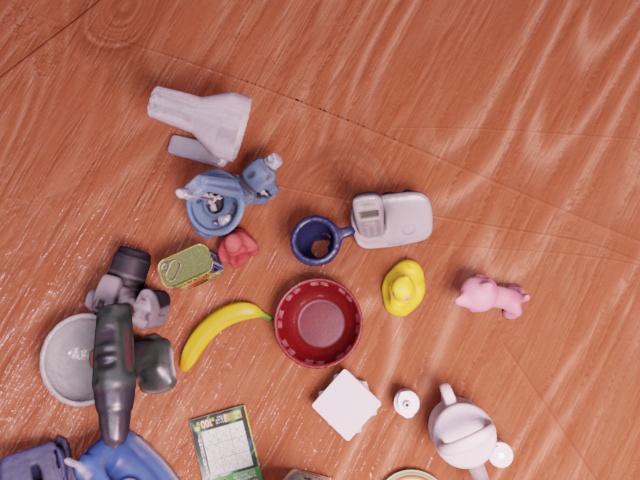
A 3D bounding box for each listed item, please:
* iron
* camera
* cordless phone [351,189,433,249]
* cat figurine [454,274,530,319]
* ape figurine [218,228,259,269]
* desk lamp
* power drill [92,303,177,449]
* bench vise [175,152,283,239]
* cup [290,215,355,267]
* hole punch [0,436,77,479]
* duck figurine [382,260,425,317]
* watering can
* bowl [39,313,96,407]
[{"bbox_3d":[-0.323,0.441,0.988,0.258,0.141,0.119,36,86,12],"label":"iron"},{"bbox_3d":[-0.357,0.086,1.076,0.143,0.101,0.137,15,82,9],"label":"camera"},{"bbox_3d":[0.124,-0.047,0.998,0.147,0.185,0.094,-11,79,5],"label":"cordless phone"},{"bbox_3d":[0.295,0.095,0.986,0.127,0.118,0.067,6,81,8],"label":"cat figurine"},{"bbox_3d":[-0.156,0.011,1.069,0.077,0.092,0.076,1,80,7],"label":"ape figurine"},{"bbox_3d":[-0.212,-0.207,1.053,0.203,0.213,0.118,14,82,9],"label":"desk lamp"},{"bbox_3d":[-0.324,0.227,0.992,0.075,0.208,0.229,-13,79,5],"label":"power drill"},{"bbox_3d":[-0.171,-0.100,1.026,0.121,0.220,0.207,35,86,12],"label":"bench vise"},{"bbox_3d":[0.010,0.004,1.049,0.117,0.095,0.091,-18,78,4],"label":"cup"},{"bbox_3d":[-0.510,0.426,1.040,0.101,0.091,0.108,-21,78,3],"label":"hole punch"},{"bbox_3d":[0.150,0.084,1.022,0.077,0.086,0.105,19,83,10],"label":"duck figurine"},{"bbox_3d":[0.234,0.318,0.915,0.101,0.194,0.172,-43,78,-2],"label":"watering can"},{"bbox_3d":[-0.429,0.222,1.074,0.167,0.075,0.167,-1,80,7],"label":"bowl"}]
